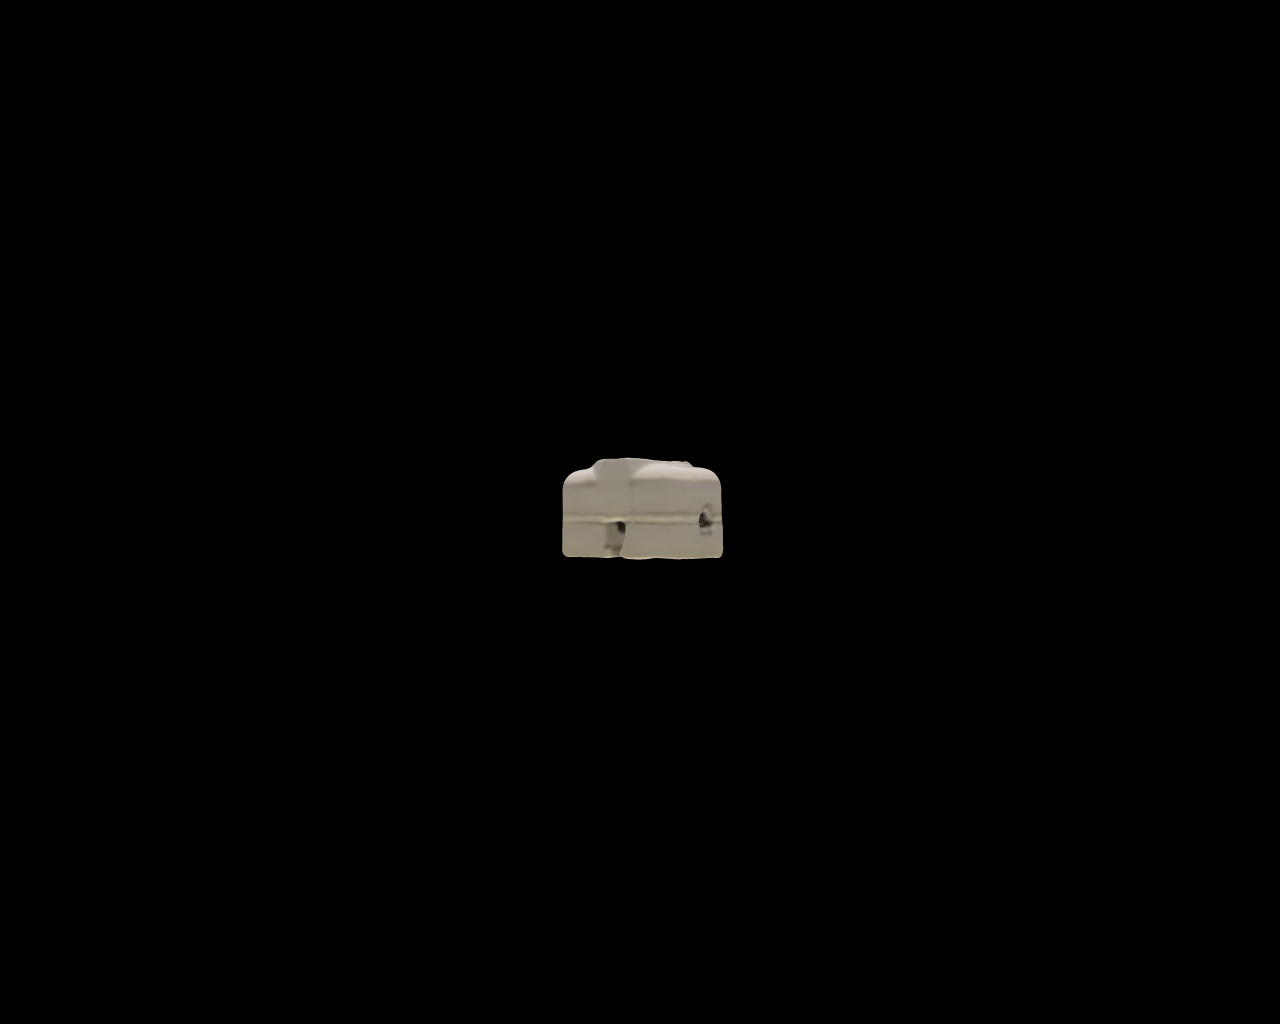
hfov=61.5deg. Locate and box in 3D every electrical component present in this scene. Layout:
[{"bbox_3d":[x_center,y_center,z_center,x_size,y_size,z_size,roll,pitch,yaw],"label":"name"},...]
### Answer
[{"bbox_3d":[0.001,-0.003,0.650,0.095,0.059,0.054,0,0,37],"label":"electrical component"}]
